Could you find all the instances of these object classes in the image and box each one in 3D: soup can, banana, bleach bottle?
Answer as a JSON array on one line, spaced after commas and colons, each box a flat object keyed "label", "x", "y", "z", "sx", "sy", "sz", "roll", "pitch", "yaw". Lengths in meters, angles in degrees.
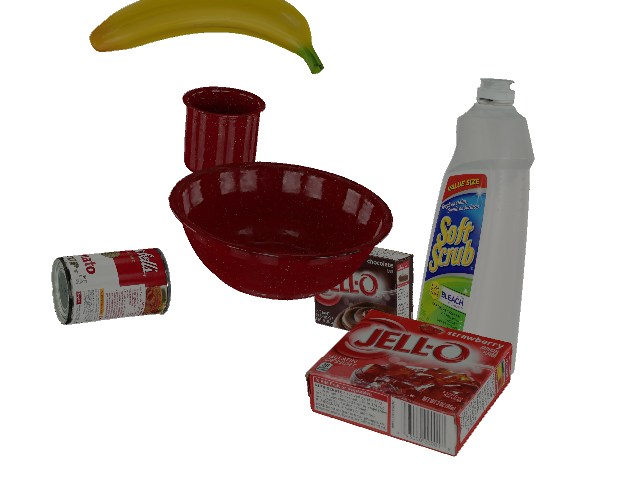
[{"label": "soup can", "x": -0.207, "y": 0.045, "z": 1.054, "sx": 0.102, "sy": 0.068, "sz": 0.069, "roll": -5, "pitch": 2, "yaw": -27}, {"label": "banana", "x": -0.093, "y": -0.184, "z": 0.903, "sx": 0.198, "sy": 0.069, "sz": 0.037, "roll": 5, "pitch": -33, "yaw": 0}, {"label": "bleach bottle", "x": 0.133, "y": -0.012, "z": 0.913, "sx": 0.068, "sy": 0.251, "sz": 0.103, "roll": -3, "pitch": 15, "yaw": -29}]

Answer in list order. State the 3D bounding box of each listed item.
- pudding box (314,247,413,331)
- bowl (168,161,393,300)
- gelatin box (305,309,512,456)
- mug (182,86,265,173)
[{"label": "pudding box", "x": 0.045, "y": 0.052, "z": 1.144, "sx": 0.114, "sy": 0.090, "sz": 0.039, "roll": 9, "pitch": 19, "yaw": 35}, {"label": "bowl", "x": -0.030, "y": -0.002, "z": 0.776, "sx": 0.162, "sy": 0.055, "sz": 0.162, "roll": 6, "pitch": 25, "yaw": -3}, {"label": "gelatin box", "x": 0.048, "y": 0.073, "z": 0.574, "sx": 0.089, "sy": 0.030, "sz": 0.073, "roll": 13, "pitch": 31, "yaw": 29}, {"label": "mug", "x": -0.109, "y": -0.125, "z": 1.217, "sx": 0.093, "sy": 0.081, "sz": 0.117, "roll": 12, "pitch": 27, "yaw": 9}]
